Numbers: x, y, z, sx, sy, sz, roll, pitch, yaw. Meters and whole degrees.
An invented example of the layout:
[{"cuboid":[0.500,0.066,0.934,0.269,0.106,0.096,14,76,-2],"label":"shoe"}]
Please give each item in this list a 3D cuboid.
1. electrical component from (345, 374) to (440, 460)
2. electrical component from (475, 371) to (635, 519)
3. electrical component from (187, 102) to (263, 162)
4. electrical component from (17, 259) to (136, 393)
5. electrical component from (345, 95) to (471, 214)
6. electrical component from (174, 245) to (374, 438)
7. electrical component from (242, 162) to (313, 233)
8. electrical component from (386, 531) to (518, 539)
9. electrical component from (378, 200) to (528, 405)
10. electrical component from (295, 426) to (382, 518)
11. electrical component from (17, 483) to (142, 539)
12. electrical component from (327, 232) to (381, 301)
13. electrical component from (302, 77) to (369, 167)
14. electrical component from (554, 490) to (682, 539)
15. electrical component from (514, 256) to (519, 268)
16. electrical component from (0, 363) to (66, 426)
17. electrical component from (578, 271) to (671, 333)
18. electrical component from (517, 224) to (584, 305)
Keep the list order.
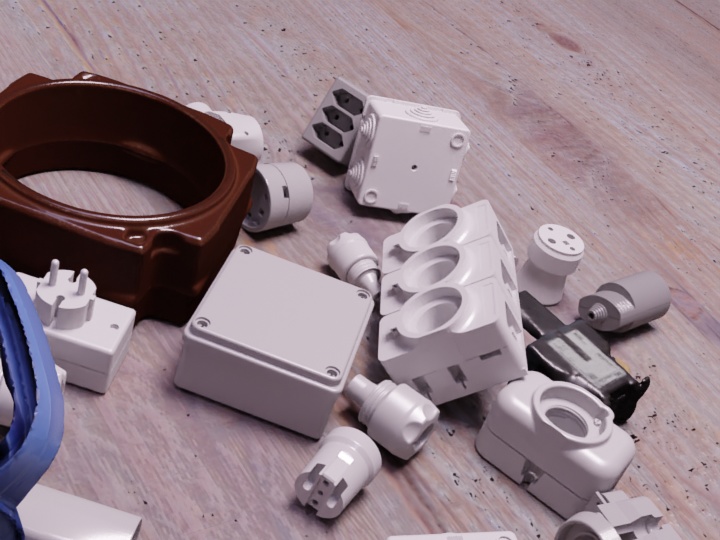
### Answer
[{"cuboid":[0.019,0.094,0.722,0.062,0.043,0.043,34,38,21],"label":"electrical component"},{"cuboid":[0.134,0.116,0.733,0.095,0.059,0.054,35,38,21],"label":"electrical component"},{"cuboid":[-0.136,-0.119,0.930,0.077,0.043,0.079,-10,45,-35],"label":"electrical component"},{"cuboid":[-0.189,0.026,0.685,0.083,0.075,0.047,18,36,-2],"label":"electrical component"},{"cuboid":[0.042,-0.097,0.940,0.100,0.099,0.048,8,24,-16],"label":"electrical component"},{"cuboid":[-0.057,0.047,0.737,0.109,0.056,0.108,21,35,1],"label":"electrical component"},{"cuboid":[-0.071,-0.061,0.876,0.047,0.055,0.055,-12,46,-41],"label":"electrical component"},{"cuboid":[0.057,0.194,0.602,0.100,0.048,0.099,3,38,-22],"label":"electrical component"},{"cuboid":[0.065,0.020,0.789,0.089,0.061,0.150,-21,32,17],"label":"electrical component"},{"cuboid":[-0.014,0.126,0.667,0.040,0.040,0.046,30,38,14],"label":"electrical component"},{"cuboid":[-0.163,0.151,0.559,0.077,0.043,0.079,18,36,-2],"label":"electrical component"},{"cuboid":[0.000,0.000,0.845,0.035,0.035,0.061,-8,47,-34],"label":"electrical component"},{"cuboid":[-0.005,-0.133,0.999,0.047,0.065,0.077,36,10,21],"label":"electrical component"},{"cuboid":[0.158,0.176,0.667,0.057,0.058,0.078,-2,41,-32],"label":"electrical component"},{"cuboid":[0.096,-0.010,0.896,0.081,0.043,0.043,41,40,27],"label":"electrical component"},{"cuboid":[-0.211,0.071,0.643,0.062,0.043,0.043,14,36,-6],"label":"electrical component"},{"cuboid":[0.219,0.030,0.902,0.081,0.043,0.043,-14,48,-38],"label":"electrical component"},{"cuboid":[0.160,-0.005,0.909,0.045,0.055,0.045,13,36,-10],"label":"electrical component"}]
